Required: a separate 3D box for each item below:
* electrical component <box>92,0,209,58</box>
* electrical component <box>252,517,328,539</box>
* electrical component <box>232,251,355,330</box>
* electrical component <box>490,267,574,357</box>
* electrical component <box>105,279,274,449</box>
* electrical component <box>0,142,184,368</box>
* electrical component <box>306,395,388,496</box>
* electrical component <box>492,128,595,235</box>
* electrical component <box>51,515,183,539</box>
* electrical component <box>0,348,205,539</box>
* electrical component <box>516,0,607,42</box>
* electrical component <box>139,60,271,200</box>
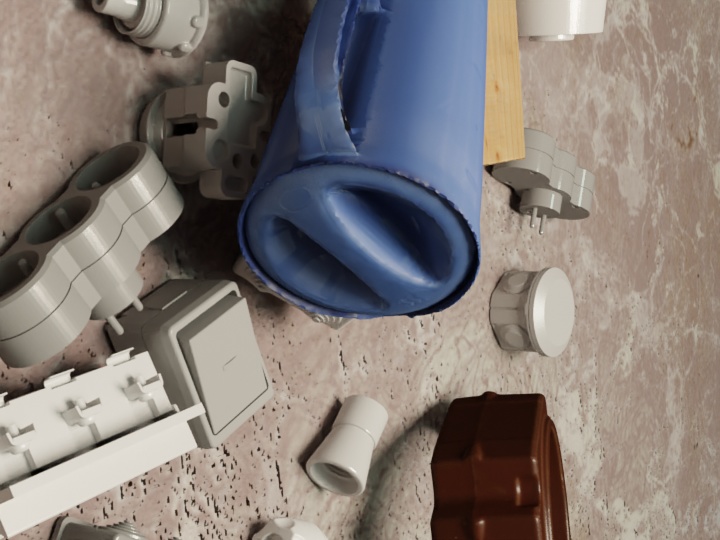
[{"bbox_3d":[-0.120,-0.148,0.607,0.062,0.048,0.048,3,88,-46],"label":"electrical component"},{"bbox_3d":[-0.040,0.188,0.718,0.062,0.043,0.043,25,70,-52],"label":"electrical component"},{"bbox_3d":[-0.025,-0.019,0.701,0.100,0.048,0.099,30,62,-12],"label":"electrical component"},{"bbox_3d":[0.158,0.038,0.974,0.080,0.051,0.080,-1,91,-53],"label":"electrical component"},{"bbox_3d":[-0.093,0.060,0.630,0.062,0.061,0.096,-40,122,-45],"label":"electrical component"},{"bbox_3d":[-0.141,0.001,0.573,0.138,0.052,0.073,-56,132,-36],"label":"electrical component"},{"bbox_3d":[-0.006,0.122,0.766,0.044,0.044,0.065,60,42,-34],"label":"electrical component"},{"bbox_3d":[0.167,-0.070,0.984,0.138,0.052,0.073,27,69,-50],"label":"electrical component"},{"bbox_3d":[-0.132,0.191,0.590,0.100,0.048,0.099,37,62,-47],"label":"electrical component"},{"bbox_3d":[-0.152,0.088,0.549,0.121,0.079,0.063,-20,84,-51],"label":"electrical component"},{"bbox_3d":[0.168,-0.235,0.949,0.099,0.099,0.064,-20,112,-51],"label":"electrical component"},{"bbox_3d":[-0.092,-0.080,0.633,0.058,0.057,0.078,6,86,-53],"label":"electrical component"}]
